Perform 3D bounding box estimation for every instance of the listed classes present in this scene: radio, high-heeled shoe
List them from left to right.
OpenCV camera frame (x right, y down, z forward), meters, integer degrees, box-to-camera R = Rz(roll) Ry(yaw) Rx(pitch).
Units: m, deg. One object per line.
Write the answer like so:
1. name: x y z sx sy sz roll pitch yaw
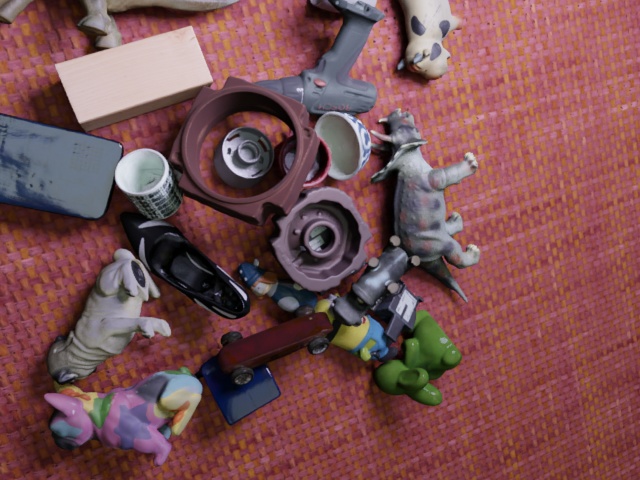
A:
1. radio: -0.428 -0.113 0.818 0.229 0.073 0.131 11 93 -18
2. high-heeled shoe: -0.220 0.043 0.867 0.248 0.145 0.086 39 83 -20

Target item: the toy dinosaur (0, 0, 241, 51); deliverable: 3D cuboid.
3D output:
1. toy dinosaur: -0.331 -0.394 0.802 0.471 0.105 0.198 9 90 -24

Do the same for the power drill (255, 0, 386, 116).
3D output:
1. power drill: 0.009 -0.306 0.906 0.232 0.086 0.207 6 118 -25

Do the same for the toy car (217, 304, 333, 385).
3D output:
1. toy car: -0.076 0.179 0.924 0.202 0.089 0.053 -19 137 -11

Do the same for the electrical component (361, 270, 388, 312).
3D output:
1. electrical component: 0.106 0.086 1.028 0.063 0.021 0.094 28 78 21

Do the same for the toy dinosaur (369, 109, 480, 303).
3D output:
1. toy dinosaur: 0.194 -0.044 1.018 0.192 0.131 0.404 -10 104 -5

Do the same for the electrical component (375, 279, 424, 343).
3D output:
1. electrical component: 0.146 0.143 1.031 0.074 0.048 0.119 39 58 -20

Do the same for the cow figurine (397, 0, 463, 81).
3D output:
1. cow figurine: 0.193 -0.392 0.989 0.127 0.086 0.194 -24 106 -21

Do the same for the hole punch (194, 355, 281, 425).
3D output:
1. hole punch: -0.140 0.249 0.951 0.142 0.092 0.115 -28 101 -10

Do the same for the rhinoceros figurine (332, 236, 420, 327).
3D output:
1. rhinoceros figurine: 0.095 0.074 0.959 0.073 0.112 0.190 46 60 2

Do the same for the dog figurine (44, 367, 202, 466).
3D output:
1. dog figurine: -0.328 0.267 0.879 0.219 0.108 0.191 31 87 -17

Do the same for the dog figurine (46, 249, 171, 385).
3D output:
1. dog figurine: -0.362 0.123 0.862 0.191 0.121 0.172 -21 69 2

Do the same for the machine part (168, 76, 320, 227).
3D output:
1. machine part: -0.117 -0.137 0.843 0.201 0.087 0.201 23 82 6

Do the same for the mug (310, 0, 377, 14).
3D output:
1. mug: 0.052 -0.435 0.928 0.107 0.110 0.080 5 89 -32

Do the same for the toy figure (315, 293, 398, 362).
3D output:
1. toy figure: 0.061 0.174 1.012 0.180 0.082 0.089 38 83 -21

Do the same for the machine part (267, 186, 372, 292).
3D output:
1. machine part: -0.002 -0.003 0.923 0.179 0.056 0.179 -3 98 -18

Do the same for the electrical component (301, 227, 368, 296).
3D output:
1. electrical component: 0.009 0.016 0.988 0.115 0.058 0.134 -31 105 -15

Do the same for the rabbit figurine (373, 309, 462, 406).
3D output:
1. rabbit figurine: 0.189 0.249 1.041 0.170 0.159 0.121 -38 117 4

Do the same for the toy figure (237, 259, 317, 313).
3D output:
1. toy figure: -0.078 0.086 0.963 0.154 0.058 0.064 27 98 -21
